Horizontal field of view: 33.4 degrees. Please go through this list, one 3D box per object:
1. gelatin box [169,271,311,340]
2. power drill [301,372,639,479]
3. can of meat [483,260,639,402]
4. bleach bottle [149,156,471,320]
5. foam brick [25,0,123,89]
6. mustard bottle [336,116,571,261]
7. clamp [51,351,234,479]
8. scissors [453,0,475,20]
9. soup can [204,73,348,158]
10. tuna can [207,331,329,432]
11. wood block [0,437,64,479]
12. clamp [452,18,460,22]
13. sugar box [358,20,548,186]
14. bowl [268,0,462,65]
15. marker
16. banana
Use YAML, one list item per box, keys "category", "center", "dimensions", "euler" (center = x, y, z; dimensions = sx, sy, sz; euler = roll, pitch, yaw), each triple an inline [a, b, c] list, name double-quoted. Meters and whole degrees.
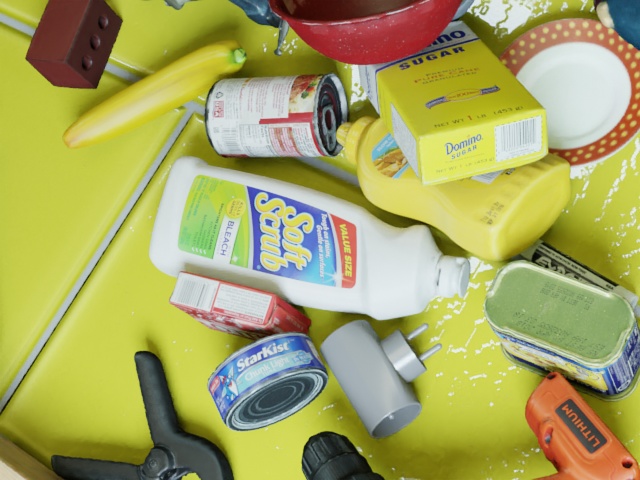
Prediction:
- category: "gelatin box"
  center: [-0.061, 0.057, 0.824]
  dimensions: [0.089, 0.073, 0.030]
  euler: [12, 75, 25]
- category: "power drill"
  center: [0.096, 0.162, 0.694]
  dimensions: [0.187, 0.057, 0.185]
  euler: [-28, 46, -9]
- category: "can of meat"
  center: [0.166, 0.061, 0.724]
  dimensions: [0.102, 0.084, 0.057]
  euler: [21, 77, 28]
- category: "bleach bottle"
  center: [-0.005, 0.001, 0.831]
  dimensions: [0.251, 0.068, 0.102]
  euler: [10, 77, 23]
- category: "foam brick"
  center: [-0.231, -0.188, 1.005]
  dimensions: [0.051, 0.053, 0.078]
  euler: [10, 74, 25]
- category: "mustard bottle"
  center: [0.085, -0.053, 0.807]
  dimensions: [0.192, 0.058, 0.096]
  euler: [27, 56, 38]
- category: "clamp"
  center: [-0.119, 0.165, 0.823]
  dimensions: [0.172, 0.039, 0.120]
  euler: [26, 86, 25]
- category: "scissors"
  center: [0.108, -0.274, 0.881]
  dimensions: [0.096, 0.016, 0.201]
  euler: [3, 75, 29]
- category: "soup can"
  center: [-0.036, -0.102, 0.882]
  dimensions: [0.102, 0.068, 0.068]
  euler: [1, 69, 23]
- category: "tuna can"
  center: [-0.038, 0.106, 0.787]
  dimensions: [0.086, 0.086, 0.034]
  euler: [-32, 62, 7]
- category: "wood block"
  center: [-0.215, 0.230, 0.805]
  dimensions: [0.206, 0.090, 0.091]
  euler: [25, 80, 29]
- category: "clamp"
  center: [0.126, -0.258, 0.899]
  dimensions: [0.210, 0.036, 0.165]
  euler: [-34, 61, 10]
- category: "sugar box"
  center: [0.092, -0.107, 0.790]
  dimensions: [0.093, 0.048, 0.176]
  euler: [-13, 36, -7]
- category: "bowl"
  center: [0.045, -0.180, 0.818]
  dimensions: [0.162, 0.055, 0.162]
  euler: [-11, 34, 8]
- category: "marker"
  center: [0.174, 0.018, 0.776]
  dimensions: [0.121, 0.020, 0.020]
  euler: [34, 84, 29]
- category: "banana"
  center: [-0.139, -0.133, 0.939]
  dimensions: [0.198, 0.069, 0.037]
  euler: [-24, 91, 24]
